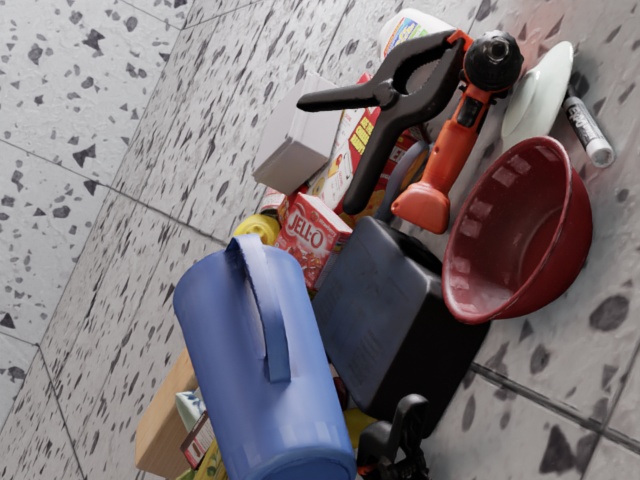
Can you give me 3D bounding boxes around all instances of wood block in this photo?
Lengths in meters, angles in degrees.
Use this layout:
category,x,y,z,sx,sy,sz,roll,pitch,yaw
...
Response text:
category,x,y,z,sx,sy,sz,roll,pitch,yaw
wood block,-0.152,0.206,1.371,0.206,0.090,0.090,-58,21,22

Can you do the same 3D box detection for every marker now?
category,x,y,z,sx,sy,sz,roll,pitch,yaw
marker,0.216,-0.097,0.882,0.020,0.020,0.121,-55,22,27

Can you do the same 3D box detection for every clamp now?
category,x,y,z,sx,sy,sz,roll,pitch,yaw
clamp,0.072,0.192,0.855,0.172,0.039,0.120,125,129,-70
clamp,0.074,-0.133,1.090,0.210,0.036,0.164,-32,58,27

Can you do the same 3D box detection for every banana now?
category,x,y,z,sx,sy,sz,roll,pitch,yaw
banana,0.024,0.197,1.017,0.198,0.037,0.069,-47,44,45

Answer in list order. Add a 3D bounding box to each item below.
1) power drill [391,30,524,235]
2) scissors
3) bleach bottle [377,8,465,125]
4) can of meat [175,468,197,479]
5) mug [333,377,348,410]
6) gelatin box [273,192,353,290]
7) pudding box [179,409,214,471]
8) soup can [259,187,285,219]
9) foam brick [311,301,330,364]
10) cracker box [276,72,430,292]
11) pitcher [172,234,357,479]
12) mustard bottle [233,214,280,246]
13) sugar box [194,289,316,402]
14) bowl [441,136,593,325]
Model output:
category,x,y,z,sx,sy,sz,roll,pitch,yaw
power drill,0.129,-0.098,0.978,0.188,0.057,0.184,-63,-7,4
scissors,0.059,-0.027,1.090,0.201,0.016,0.096,-49,-17,-6
bleach bottle,0.108,-0.210,1.230,0.103,0.068,0.251,-61,18,12
can of meat,-0.125,0.301,1.200,0.102,0.083,0.057,-45,29,45
mug,-0.032,0.168,1.117,0.093,0.081,0.117,-62,20,11
gelatin box,-0.008,0.001,1.147,0.089,0.030,0.073,45,116,44
pudding box,-0.087,0.206,1.177,0.039,0.113,0.090,50,119,33
soup can,-0.036,-0.067,1.423,0.069,0.068,0.102,-32,38,58
foam brick,0.000,0.101,1.158,0.078,0.053,0.051,-24,45,60
cracker box,0.036,-0.064,1.232,0.214,0.072,0.164,-56,22,23
pitcher,-0.049,0.122,0.972,0.145,0.149,0.243,-39,45,18
mustard bottle,-0.078,0.022,1.276,0.192,0.058,0.096,105,-177,-70
sugar box,-0.073,0.119,1.241,0.093,0.048,0.176,-52,2,37
bowl,0.165,0.001,0.847,0.162,0.055,0.162,-52,24,34
